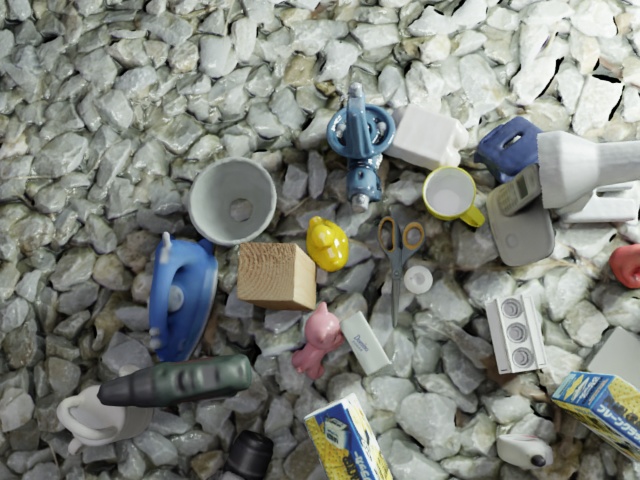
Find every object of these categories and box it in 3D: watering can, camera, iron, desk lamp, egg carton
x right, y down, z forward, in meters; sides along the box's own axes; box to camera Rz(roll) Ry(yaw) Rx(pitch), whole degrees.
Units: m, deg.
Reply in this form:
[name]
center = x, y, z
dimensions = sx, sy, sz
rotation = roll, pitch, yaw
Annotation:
[watering can]
center = -0.365, 0.287, 0.965
dimensions = 0.100, 0.194, 0.173
rotation = 15, 81, 11
[camera]
center = -0.117, 0.402, 0.956
dimensions = 0.143, 0.101, 0.137
rotation = 21, 82, 11
[iron]
center = -0.264, 0.112, 1.014
dimensions = 0.118, 0.141, 0.258
rotation = 4, 79, 9
[desk lamp]
center = 0.435, -0.103, 0.924
dimensions = 0.203, 0.214, 0.118
rotation = -1, 78, 8
[egg carton]
center = 0.191, -0.184, 1.048
dimensions = 0.150, 0.069, 0.107
rotation = 21, 82, 11

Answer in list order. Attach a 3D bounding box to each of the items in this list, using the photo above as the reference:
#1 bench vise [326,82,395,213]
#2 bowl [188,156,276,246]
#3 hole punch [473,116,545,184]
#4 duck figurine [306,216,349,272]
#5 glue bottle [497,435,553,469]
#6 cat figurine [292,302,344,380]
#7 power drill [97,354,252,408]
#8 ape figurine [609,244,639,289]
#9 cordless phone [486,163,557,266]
[bench vise]
center = 0.079, -0.162, 0.981
dimensions = 0.121, 0.220, 0.207
rotation = -18, 77, 4
[bowl]
center = -0.156, -0.066, 1.069
dimensions = 0.167, 0.075, 0.167
rotation = -1, 78, 8
[hole punch]
center = 0.339, -0.161, 1.012
dimensions = 0.108, 0.091, 0.101
rotation = -38, 76, -1
[duck figurine]
center = 0.009, 0.004, 1.027
dimensions = 0.077, 0.086, 0.104
rotation = -24, 76, 3
[glue bottle]
center = 0.320, 0.326, 0.874
dimensions = 0.078, 0.173, 0.037
rotation = -5, 78, 7
[cat figurine]
center = -0.005, 0.174, 0.978
dimensions = 0.067, 0.118, 0.128
rotation = 30, 84, 13
[power drill]
center = -0.215, 0.236, 0.948
dimensions = 0.229, 0.208, 0.075
rotation = -12, 77, 6
[ape figurine]
center = 0.527, 0.036, 0.946
dimensions = 0.076, 0.092, 0.078
rotation = 42, 87, 14
[cordless phone]
center = 0.340, -0.041, 0.939
dimensions = 0.094, 0.185, 0.147
rotation = -15, 77, 5
